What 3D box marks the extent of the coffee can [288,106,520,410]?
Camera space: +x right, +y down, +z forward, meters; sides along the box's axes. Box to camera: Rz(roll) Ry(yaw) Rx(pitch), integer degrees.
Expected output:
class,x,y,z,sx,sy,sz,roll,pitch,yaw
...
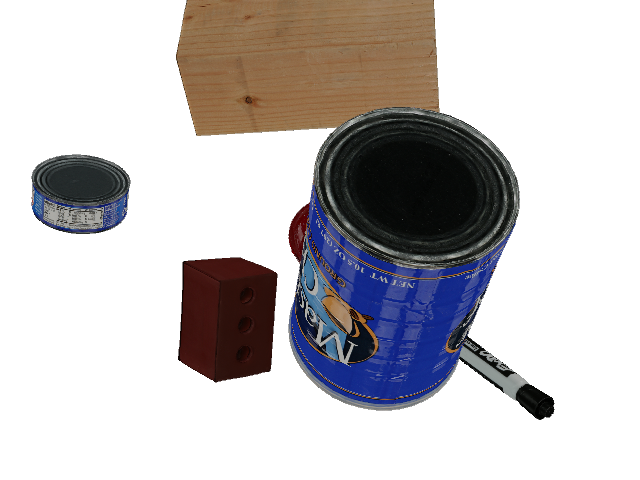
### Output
class,x,y,z,sx,sy,sz,roll,pitch,yaw
coffee can,0.040,0.013,0.574,0.102,0.103,0.140,0,-37,-8

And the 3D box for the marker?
class,x,y,z,sx,sy,sz,roll,pitch,yaw
marker,0.131,0.099,0.802,0.020,0.020,0.121,0,23,-33

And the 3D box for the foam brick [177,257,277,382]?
class,x,y,z,sx,sy,sz,roll,pitch,yaw
foam brick,-0.068,0.056,0.783,0.052,0.078,0.051,-6,16,-38

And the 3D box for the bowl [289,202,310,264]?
class,x,y,z,sx,sy,sz,roll,pitch,yaw
bowl,0.048,0.022,0.998,0.162,0.055,0.162,6,38,-5

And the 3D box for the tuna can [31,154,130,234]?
class,x,y,z,sx,sy,sz,roll,pitch,yaw
tuna can,-0.213,-0.041,0.951,0.086,0.034,0.086,8,32,-5

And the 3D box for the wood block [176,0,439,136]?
class,x,y,z,sx,sy,sz,roll,pitch,yaw
wood block,-0.006,-0.153,0.891,0.206,0.090,0.091,-3,-42,6
